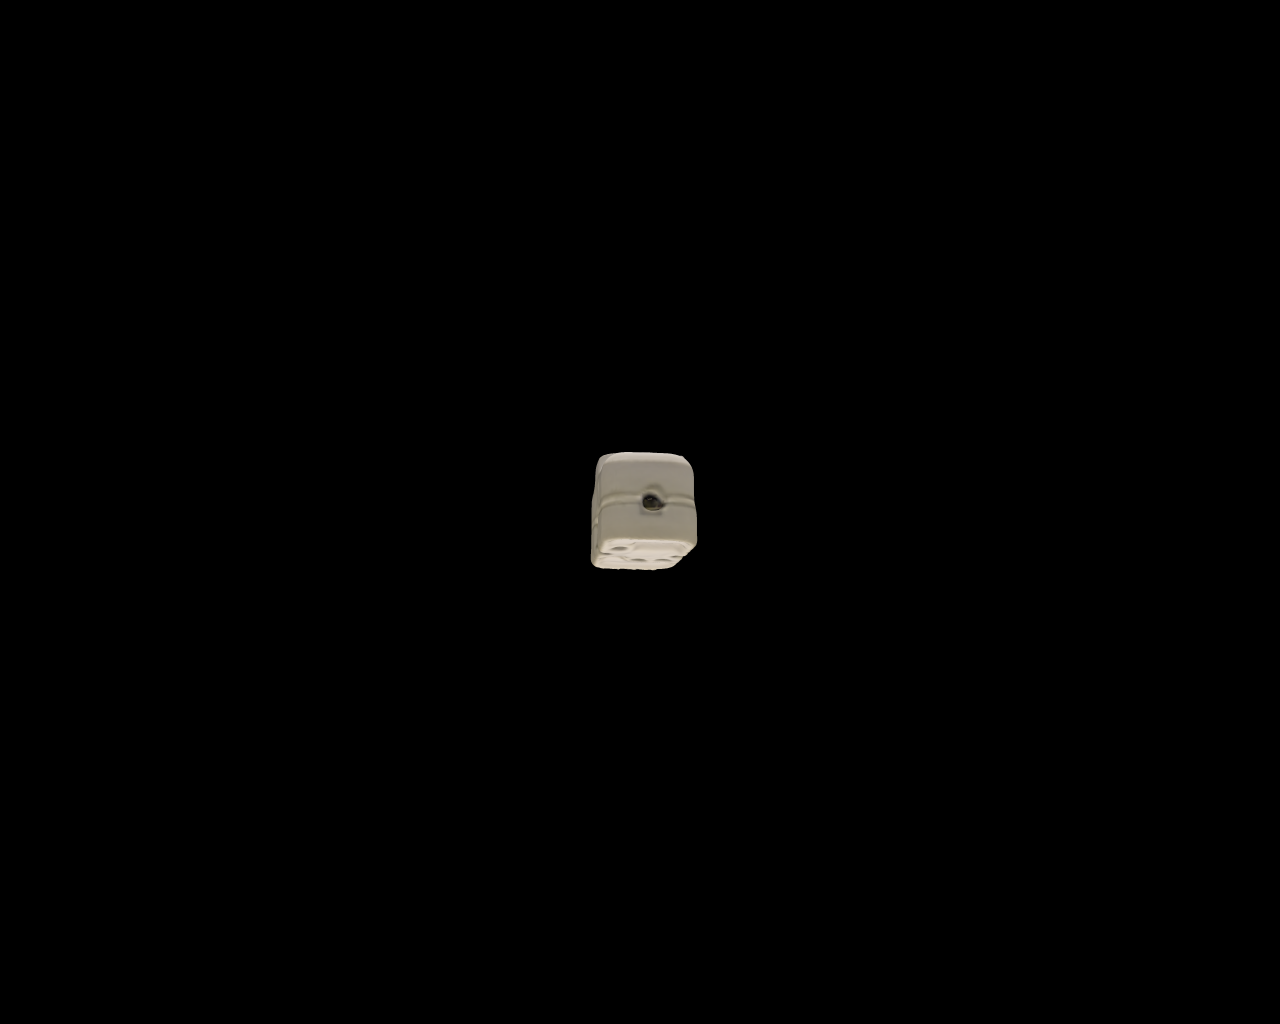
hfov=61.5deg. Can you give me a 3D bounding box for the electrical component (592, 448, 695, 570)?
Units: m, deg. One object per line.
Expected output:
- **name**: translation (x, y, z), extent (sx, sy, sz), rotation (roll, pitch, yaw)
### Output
- **electrical component**: translation (0.001, -0.003, 0.650), extent (0.054, 0.059, 0.095), rotation (2, -14, -7)
